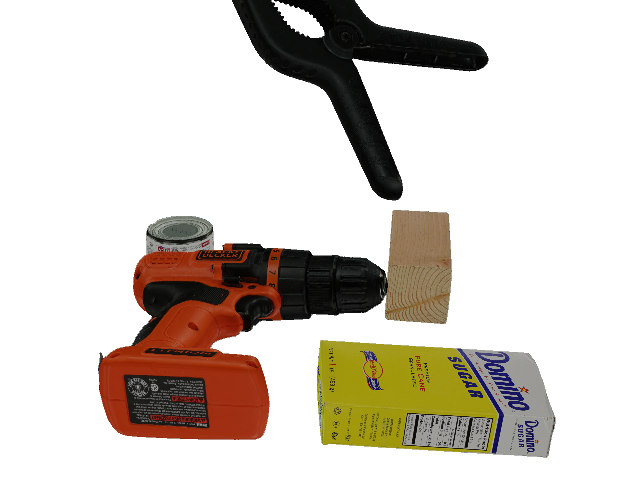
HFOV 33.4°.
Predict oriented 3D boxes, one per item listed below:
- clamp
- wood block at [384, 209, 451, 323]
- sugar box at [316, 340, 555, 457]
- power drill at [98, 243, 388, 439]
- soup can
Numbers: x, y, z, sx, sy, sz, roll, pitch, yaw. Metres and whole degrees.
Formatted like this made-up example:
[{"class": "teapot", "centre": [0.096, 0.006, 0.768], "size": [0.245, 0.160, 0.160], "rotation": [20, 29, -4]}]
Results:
[{"class": "clamp", "centre": [0.013, -0.135, 0.800], "size": [0.210, 0.164, 0.036], "rotation": [30, -30, -7]}, {"class": "wood block", "centre": [0.147, 0.035, 1.595], "size": [0.091, 0.090, 0.206], "rotation": [4, 24, 4]}, {"class": "sugar box", "centre": [0.086, 0.122, 0.837], "size": [0.176, 0.048, 0.093], "rotation": [1, 27, -2]}, {"class": "power drill", "centre": [-0.054, 0.059, 0.708], "size": [0.184, 0.057, 0.187], "rotation": [-1, 22, 10]}, {"class": "soup can", "centre": [-0.140, 0.034, 1.080], "size": [0.068, 0.102, 0.068], "rotation": [0, 23, 0]}]
